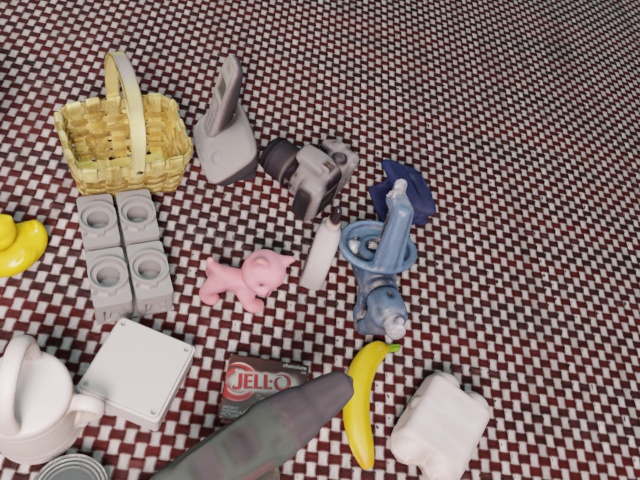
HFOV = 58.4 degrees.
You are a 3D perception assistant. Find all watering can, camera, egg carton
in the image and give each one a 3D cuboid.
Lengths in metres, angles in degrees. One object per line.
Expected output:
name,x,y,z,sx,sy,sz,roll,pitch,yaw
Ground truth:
watering can,-0.330,0.173,0.625,0.173,0.194,0.100,-10,59,-22
camera,-0.023,-0.130,0.979,0.136,0.101,0.143,36,55,10
egg carton,0.165,0.257,0.787,0.107,0.069,0.150,35,54,9

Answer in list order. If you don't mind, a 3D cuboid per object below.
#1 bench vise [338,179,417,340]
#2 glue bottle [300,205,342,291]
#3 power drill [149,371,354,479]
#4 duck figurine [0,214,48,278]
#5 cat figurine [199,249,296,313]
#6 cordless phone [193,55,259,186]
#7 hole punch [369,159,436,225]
bench vise,0.107,0.029,0.833,0.122,0.219,0.207,-17,62,-25
glue bottle,0.008,0.003,0.852,0.037,0.173,0.078,15,54,-5
power drill,-0.077,0.240,0.642,0.230,0.208,0.075,-25,66,-29
duck figurine,-0.431,-0.003,0.785,0.077,0.086,0.105,44,56,16
cat figurine,-0.104,0.048,0.824,0.128,0.117,0.067,10,54,-9
cordless phone,-0.148,-0.192,0.934,0.094,0.185,0.147,-13,61,-23
hole punch,0.151,-0.086,1.005,0.101,0.091,0.108,-8,59,-20
